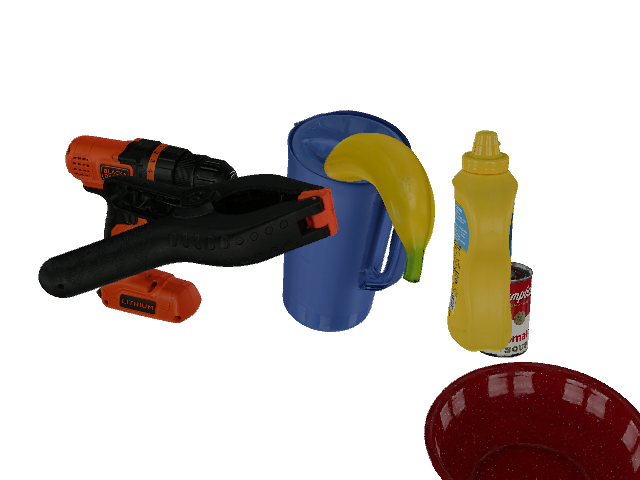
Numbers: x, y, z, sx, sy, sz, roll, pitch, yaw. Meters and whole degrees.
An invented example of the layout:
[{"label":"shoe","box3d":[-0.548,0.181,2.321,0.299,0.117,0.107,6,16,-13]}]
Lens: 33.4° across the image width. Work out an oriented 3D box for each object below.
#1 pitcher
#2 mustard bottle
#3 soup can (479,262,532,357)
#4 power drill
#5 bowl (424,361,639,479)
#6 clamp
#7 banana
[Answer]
[{"label":"pitcher","box3d":[0.026,-0.009,1.196,0.145,0.243,0.149,7,40,-1]},{"label":"mustard bottle","box3d":[0.146,-0.004,0.962,0.058,0.192,0.096,0,18,2]},{"label":"soup can","box3d":[0.223,0.084,1.309,0.068,0.102,0.068,0,19,0]},{"label":"power drill","box3d":[-0.165,-0.012,1.079,0.185,0.188,0.057,12,30,22]},{"label":"bowl","box3d":[0.154,0.160,0.766,0.162,0.055,0.162,-1,36,0]},{"label":"clamp","box3d":[-0.079,-0.005,0.626,0.172,0.039,0.120,-2,37,24]},{"label":"banana","box3d":[0.043,-0.044,0.792,0.037,0.070,0.198,23,17,-25]}]
